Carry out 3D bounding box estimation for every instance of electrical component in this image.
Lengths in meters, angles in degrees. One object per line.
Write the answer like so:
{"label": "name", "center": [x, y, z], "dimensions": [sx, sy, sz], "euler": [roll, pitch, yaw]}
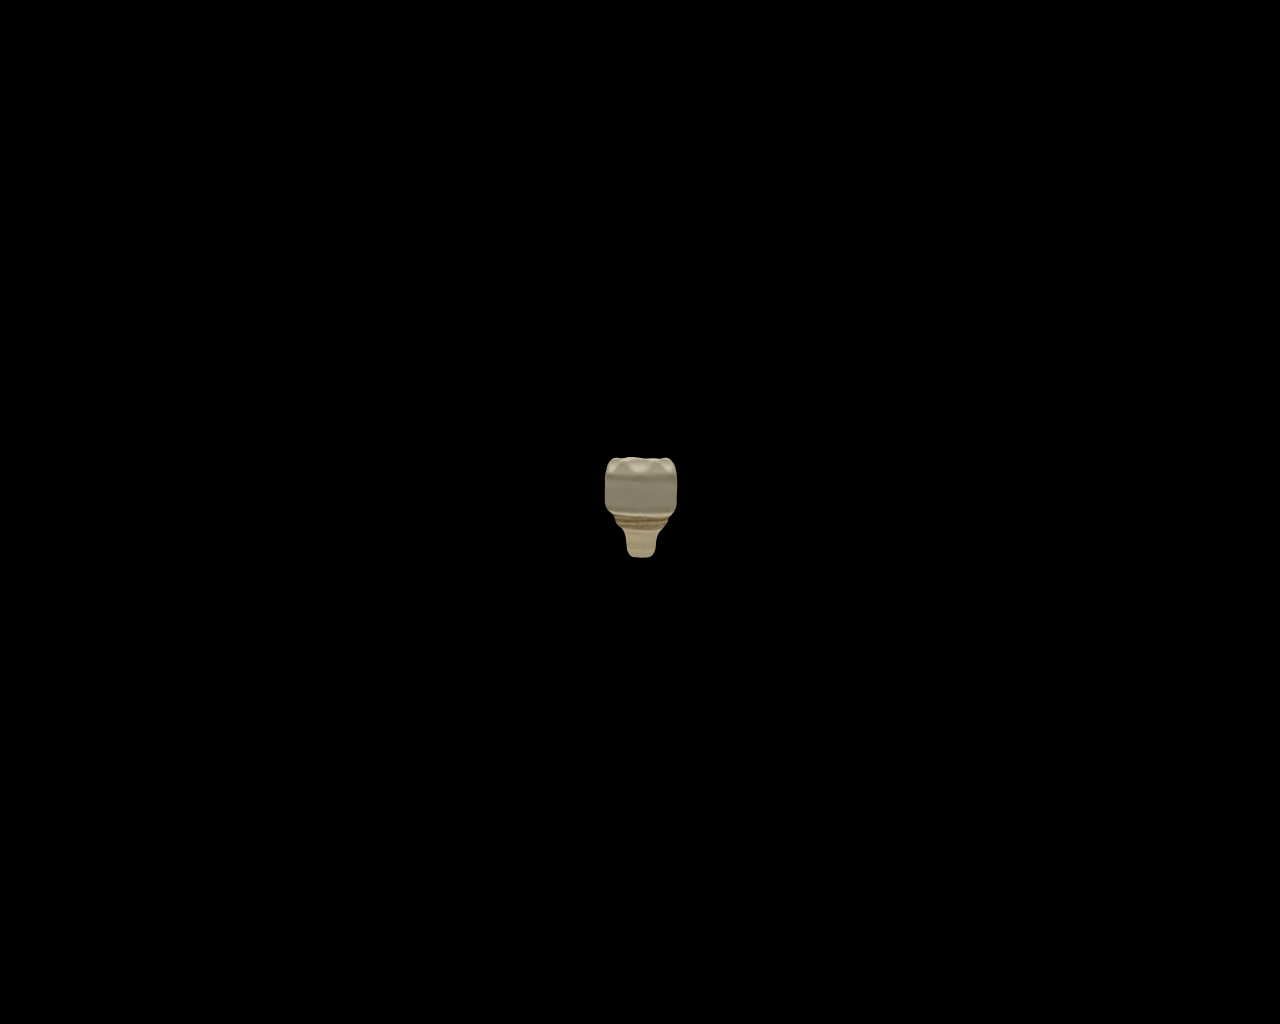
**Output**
{"label": "electrical component", "center": [0.001, -0.003, 0.650], "dimensions": [0.043, 0.062, 0.043], "euler": [0, 4, 0]}
